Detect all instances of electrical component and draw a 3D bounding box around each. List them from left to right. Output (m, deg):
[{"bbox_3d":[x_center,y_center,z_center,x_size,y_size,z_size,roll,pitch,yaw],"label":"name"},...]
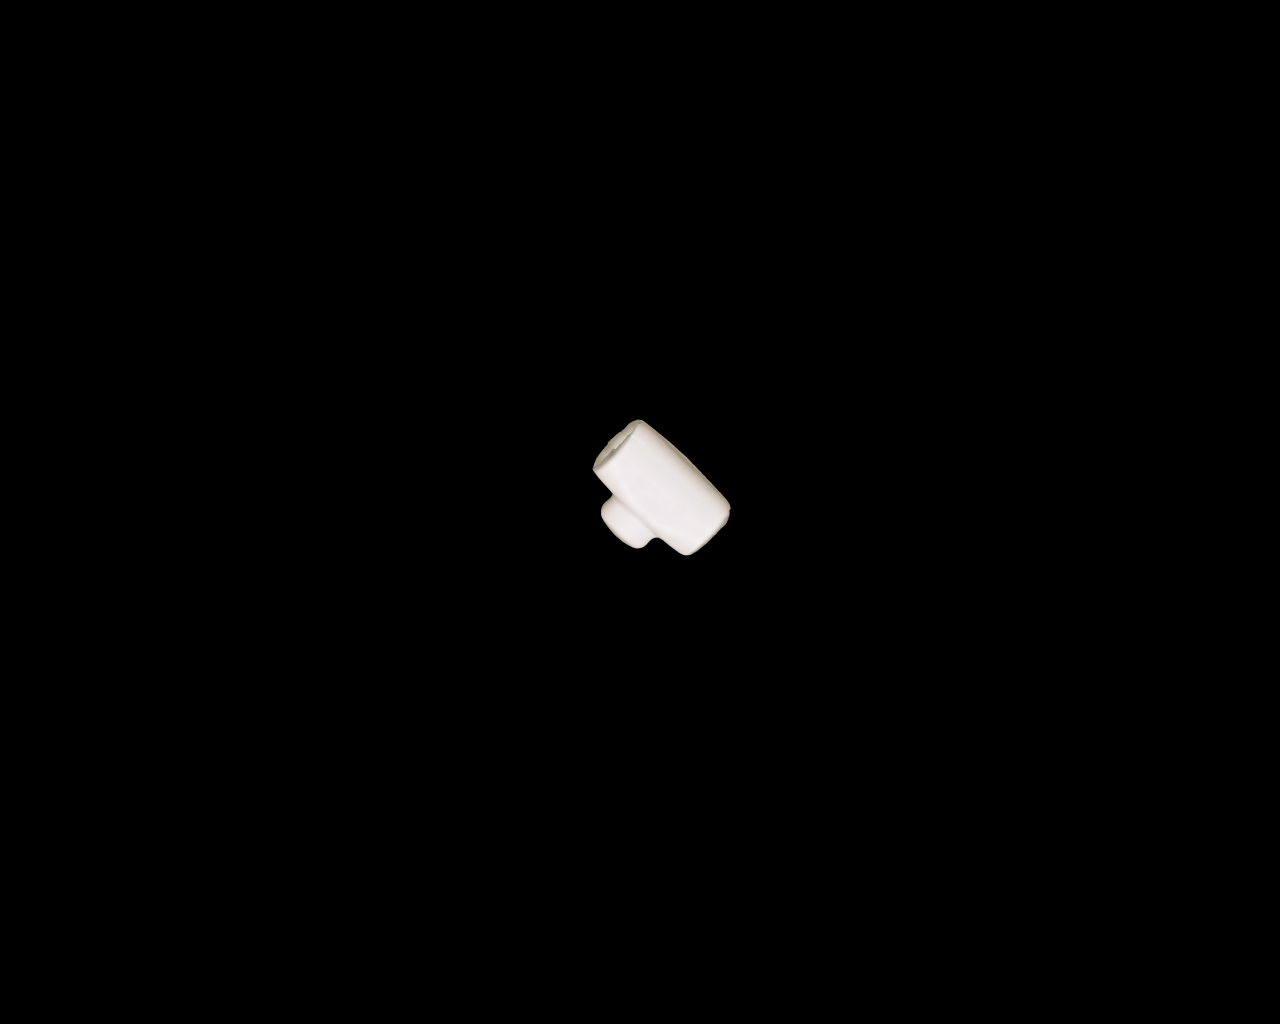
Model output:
[{"bbox_3d":[0.001,-0.003,0.650,0.077,0.079,0.044,43,12,-11],"label":"electrical component"}]
